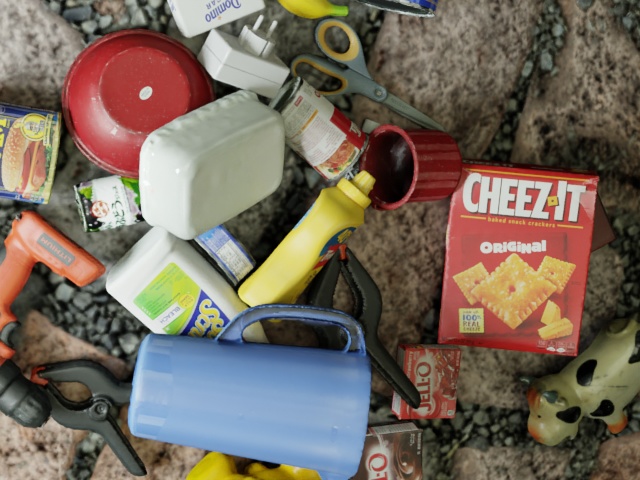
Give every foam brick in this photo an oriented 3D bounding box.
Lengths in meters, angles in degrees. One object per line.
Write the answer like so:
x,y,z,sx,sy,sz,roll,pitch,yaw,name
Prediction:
0.312,-0.027,1.291,0.051,0.053,0.078,-30,106,-10,foam brick

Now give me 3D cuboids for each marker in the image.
0.039,-0.078,1.215,0.020,0.020,0.121,19,94,-19,marker

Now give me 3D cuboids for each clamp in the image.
-0.229,0.173,1.167,0.171,0.039,0.120,36,87,-19,clamp
0.041,0.110,1.222,0.164,0.036,0.210,1,86,-26,clamp

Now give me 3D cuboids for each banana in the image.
-0.042,-0.314,1.141,0.069,0.037,0.198,-37,110,-25,banana

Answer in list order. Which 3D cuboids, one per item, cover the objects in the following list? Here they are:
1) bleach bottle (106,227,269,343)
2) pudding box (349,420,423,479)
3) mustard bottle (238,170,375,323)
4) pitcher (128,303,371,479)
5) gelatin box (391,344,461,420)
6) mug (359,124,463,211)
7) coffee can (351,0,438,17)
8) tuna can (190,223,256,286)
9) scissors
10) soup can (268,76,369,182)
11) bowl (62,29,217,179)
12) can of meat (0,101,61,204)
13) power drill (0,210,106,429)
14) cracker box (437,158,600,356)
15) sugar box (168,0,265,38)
-0.111,0.095,1.173,0.103,0.068,0.250,-42,111,12,bleach bottle
0.075,0.278,1.280,0.090,0.039,0.113,-4,101,-16,pudding box
-0.007,0.002,1.167,0.058,0.096,0.191,40,92,9,mustard bottle
-0.069,0.155,1.108,0.242,0.149,0.145,9,139,-4,pitcher
0.128,0.170,1.282,0.073,0.030,0.089,2,99,-17,gelatin box
0.099,-0.075,1.197,0.081,0.093,0.117,-5,141,-39,mug
0.090,-0.320,1.143,0.102,0.103,0.140,11,97,-19,coffee can
-0.109,0.007,1.150,0.033,0.086,0.086,-43,109,-9,tuna can
0.063,-0.187,1.205,0.201,0.016,0.096,11,96,-19,scissors
-0.006,-0.122,1.168,0.102,0.069,0.068,39,87,-19,soup can
-0.182,-0.146,1.092,0.162,0.055,0.162,2,82,-14,bowl
-0.312,-0.090,1.086,0.083,0.057,0.102,8,97,-21,can of meat
-0.309,0.078,1.104,0.184,0.057,0.187,41,84,-9,power drill
0.227,0.020,1.234,0.164,0.072,0.214,6,100,7,cracker box
-0.132,-0.309,1.108,0.093,0.048,0.176,-23,110,-12,sugar box
